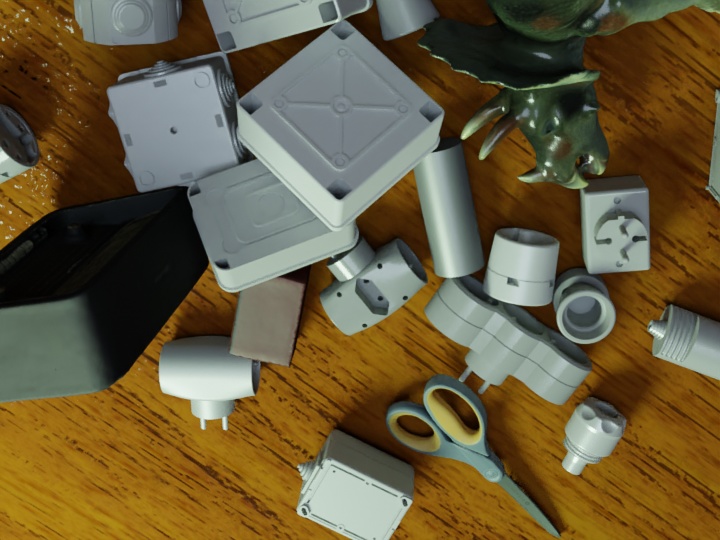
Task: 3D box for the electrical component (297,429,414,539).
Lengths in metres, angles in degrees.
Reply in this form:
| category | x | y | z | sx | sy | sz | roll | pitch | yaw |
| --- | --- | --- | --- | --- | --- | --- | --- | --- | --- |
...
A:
| category | x | y | z | sx | sy | sz | roll | pitch | yaw |
| --- | --- | --- | --- | --- | --- | --- | --- | --- | --- |
| electrical component | -0.008 | 0.181 | 0.911 | 0.096 | 0.061 | 0.061 | 27 | 110 | -6 |

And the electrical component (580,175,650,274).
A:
| category | x | y | z | sx | sy | sz | roll | pitch | yaw |
| --- | --- | --- | --- | --- | --- | --- | --- | --- | --- |
| electrical component | 0.194 | -0.028 | 0.809 | 0.047 | 0.076 | 0.065 | -5 | 110 | 6 |

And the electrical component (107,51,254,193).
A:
| category | x | y | z | sx | sy | sz | roll | pitch | yaw |
| --- | --- | --- | --- | --- | --- | --- | --- | --- | --- |
| electrical component | -0.137 | -0.111 | 0.819 | 0.100 | 0.048 | 0.099 | -11 | 109 | 9 |

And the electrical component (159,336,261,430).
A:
| category | x | y | z | sx | sy | sz | roll | pitch | yaw |
| --- | --- | --- | --- | --- | --- | --- | --- | --- | --- |
| electrical component | -0.124 | 0.098 | 0.899 | 0.077 | 0.043 | 0.079 | 1 | 111 | 4 |

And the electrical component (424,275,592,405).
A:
| category | x | y | z | sx | sy | sz | roll | pitch | yaw |
| --- | --- | --- | --- | --- | --- | --- | --- | --- | --- |
| electrical component | 0.110 | 0.067 | 0.864 | 0.138 | 0.052 | 0.073 | 33 | 109 | -7 |

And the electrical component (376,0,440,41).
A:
| category | x | y | z | sx | sy | sz | roll | pitch | yaw |
| --- | --- | --- | --- | --- | --- | --- | --- | --- | --- |
| electrical component | 0.027 | -0.200 | 0.776 | 0.045 | 0.045 | 0.055 | -20 | 107 | 11 |

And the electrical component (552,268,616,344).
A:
| category | x | y | z | sx | sy | sz | roll | pitch | yaw |
| --- | --- | --- | --- | --- | --- | --- | --- | --- | --- |
| electrical component | 0.174 | 0.027 | 0.843 | 0.045 | 0.055 | 0.045 | 1 | 110 | 4 |

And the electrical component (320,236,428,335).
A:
| category | x | y | z | sx | sy | sz | roll | pitch | yaw |
| --- | --- | --- | --- | --- | --- | --- | --- | --- | --- |
| electrical component | 0.000 | 0.000 | 0.853 | 0.077 | 0.043 | 0.079 | -35 | 104 | 16 |

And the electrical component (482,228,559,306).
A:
| category | x | y | z | sx | sy | sz | roll | pitch | yaw |
| --- | --- | --- | --- | --- | --- | --- | --- | --- | --- |
| electrical component | 0.126 | -0.004 | 0.837 | 0.055 | 0.055 | 0.047 | 8 | 107 | 1 |

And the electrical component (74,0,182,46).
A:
| category | x | y | z | sx | sy | sz | roll | pitch | yaw |
| --- | --- | --- | --- | --- | --- | --- | --- | --- | --- |
| electrical component | -0.168 | -0.195 | 0.775 | 0.080 | 0.080 | 0.051 | 3 | 116 | 3 |

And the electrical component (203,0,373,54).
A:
| category | x | y | z | sx | sy | sz | roll | pitch | yaw |
| --- | --- | --- | --- | --- | --- | --- | --- | --- | --- |
| electrical component | -0.060 | -0.218 | 0.751 | 0.109 | 0.056 | 0.108 | -8 | 111 | 32 |

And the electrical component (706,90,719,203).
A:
| category | x | y | z | sx | sy | sz | roll | pitch | yaw |
| --- | --- | --- | --- | --- | --- | --- | --- | --- | --- |
| electrical component | 0.295 | -0.082 | 0.790 | 0.061 | 0.061 | 0.096 | 1 | 110 | 4 |

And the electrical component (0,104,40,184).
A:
| category | x | y | z | sx | sy | sz | roll | pitch | yaw |
| --- | --- | --- | --- | --- | --- | --- | --- | --- | --- |
| electrical component | -0.286 | -0.094 | 0.835 | 0.047 | 0.055 | 0.055 | -27 | 106 | 17 |

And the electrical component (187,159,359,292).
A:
| category | x | y | z | sx | sy | sz | roll | pitch | yaw |
| --- | --- | --- | --- | --- | --- | --- | --- | --- | --- |
| electrical component | -0.064 | -0.039 | 0.808 | 0.113 | 0.057 | 0.078 | -21 | 72 | -7 |

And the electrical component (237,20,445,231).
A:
| category | x | y | z | sx | sy | sz | roll | pitch | yaw |
| --- | --- | --- | --- | --- | --- | --- | --- | --- | --- |
| electrical component | -0.015 | -0.103 | 0.768 | 0.109 | 0.056 | 0.109 | -42 | 77 | -17 |

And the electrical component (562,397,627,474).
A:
| category | x | y | z | sx | sy | sz | roll | pitch | yaw |
| --- | --- | --- | --- | --- | --- | --- | --- | --- | --- |
| electrical component | 0.189 | 0.140 | 0.891 | 0.043 | 0.043 | 0.062 | 23 | 111 | -4 |

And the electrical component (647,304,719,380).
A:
| category | x | y | z | sx | sy | sz | roll | pitch | yaw |
| --- | --- | --- | --- | --- | --- | --- | --- | --- | --- |
| electrical component | 0.268 | 0.058 | 0.854 | 0.081 | 0.043 | 0.043 | 20 | 111 | -3 |
